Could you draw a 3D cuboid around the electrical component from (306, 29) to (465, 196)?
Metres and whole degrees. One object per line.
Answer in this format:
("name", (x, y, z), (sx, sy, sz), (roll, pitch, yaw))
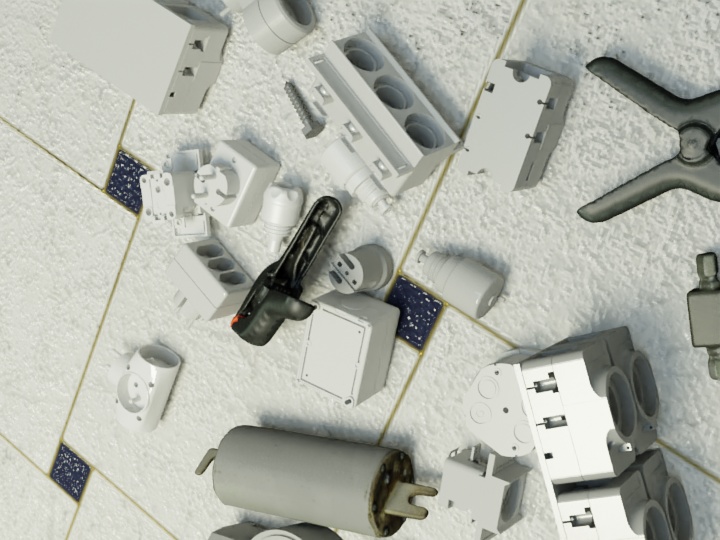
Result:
("electrical component", (0.016, -0.125, 0.870), (0.121, 0.079, 0.063), (53, 141, 14))

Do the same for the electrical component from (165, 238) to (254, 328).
("electrical component", (-0.149, 0.021, 1.005), (0.065, 0.047, 0.076), (48, 118, 16))

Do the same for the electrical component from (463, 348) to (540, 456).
("electrical component", (0.125, 0.105, 0.847), (0.080, 0.051, 0.080), (5, 100, 31))

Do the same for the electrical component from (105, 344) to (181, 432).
("electrical component", (-0.223, 0.108, 1.065), (0.079, 0.044, 0.077), (33, 113, 24))

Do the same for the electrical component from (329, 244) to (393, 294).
("electrical component", (0.000, 0.000, 0.911), (0.040, 0.046, 0.040), (5, 100, 31))

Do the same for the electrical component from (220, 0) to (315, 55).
("electrical component", (-0.099, -0.247, 0.930), (0.074, 0.052, 0.138), (-28, 83, 32))

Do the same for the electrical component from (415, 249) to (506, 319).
("electrical component", (0.079, 0.007, 0.867), (0.078, 0.040, 0.040), (32, 113, 24))

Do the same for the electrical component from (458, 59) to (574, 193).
("electrical component", (0.120, -0.109, 0.814), (0.050, 0.056, 0.089), (27, 111, 26))

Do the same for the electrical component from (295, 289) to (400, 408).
("electrical component", (-0.010, 0.070, 0.923), (0.062, 0.061, 0.096), (22, 114, 25))

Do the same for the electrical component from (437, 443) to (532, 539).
("electrical component", (0.100, 0.178, 0.880), (0.064, 0.042, 0.081), (16, 105, 33))

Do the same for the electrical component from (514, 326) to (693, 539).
("electrical component", (0.184, 0.143, 0.785), (0.060, 0.105, 0.186), (-15, 89, 32))

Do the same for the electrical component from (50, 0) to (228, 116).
("electrical component", (-0.202, -0.217, 0.992), (0.150, 0.062, 0.089), (35, 114, 22))

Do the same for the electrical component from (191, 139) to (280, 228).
("electrical component", (-0.121, -0.076, 0.955), (0.047, 0.077, 0.065), (37, 115, 22))

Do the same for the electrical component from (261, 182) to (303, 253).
("electrical component", (-0.071, -0.045, 0.955), (0.035, 0.035, 0.061), (22, 111, 27))

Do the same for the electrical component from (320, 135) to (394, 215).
("electrical component", (0.000, -0.080, 0.901), (0.040, 0.040, 0.078), (-45, 75, 29))

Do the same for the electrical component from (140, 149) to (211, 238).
("electrical component", (-0.168, -0.069, 0.993), (0.042, 0.064, 0.081), (-3, 96, 33))
